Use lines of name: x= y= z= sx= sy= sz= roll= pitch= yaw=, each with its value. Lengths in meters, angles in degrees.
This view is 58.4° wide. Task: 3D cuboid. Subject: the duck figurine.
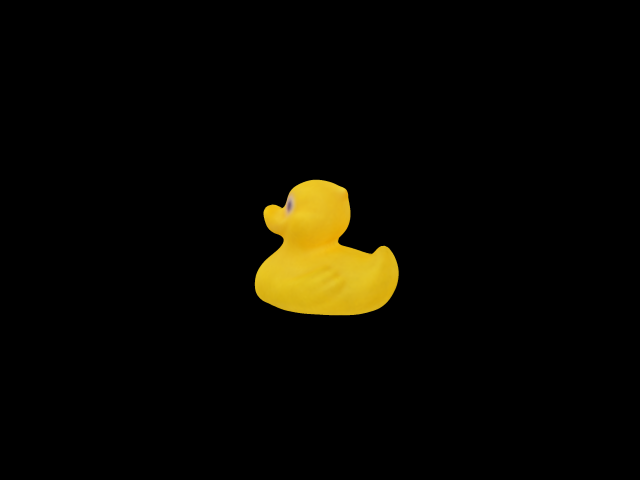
duck figurine: x=0.004 y=0.001 z=0.400 sx=0.104 sy=0.086 sz=0.078 roll=6 pitch=15 yaw=23
